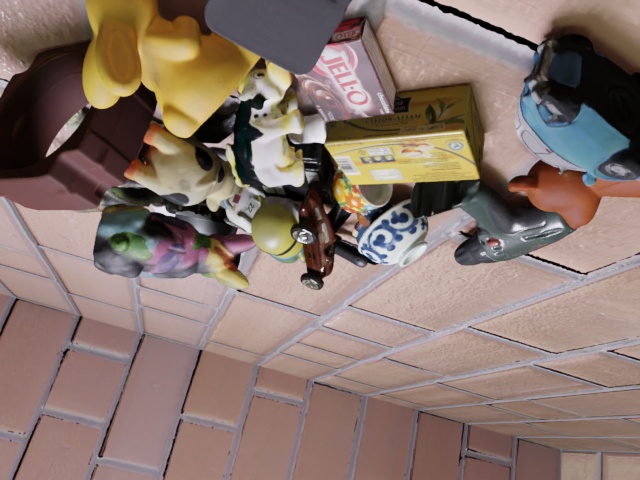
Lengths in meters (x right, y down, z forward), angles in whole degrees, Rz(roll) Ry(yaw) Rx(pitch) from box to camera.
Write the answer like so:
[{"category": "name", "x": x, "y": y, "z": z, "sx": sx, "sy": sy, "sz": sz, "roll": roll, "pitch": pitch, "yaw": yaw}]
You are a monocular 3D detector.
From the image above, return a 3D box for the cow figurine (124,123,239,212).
[{"category": "cow figurine", "x": -0.156, "y": -0.088, "z": 0.682, "sx": 0.127, "sy": 0.085, "sz": 0.195, "roll": 34, "pitch": -173, "yaw": -10}]

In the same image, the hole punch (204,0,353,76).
[{"category": "hole punch", "x": -0.032, "y": -0.230, "z": 0.479, "sx": 0.142, "sy": 0.092, "sz": 0.115, "roll": 25, "pitch": 124, "yaw": -19}]

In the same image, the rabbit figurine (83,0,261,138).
[{"category": "rabbit figurine", "x": -0.175, "y": -0.198, "z": 0.559, "sx": 0.122, "sy": 0.162, "sz": 0.173, "roll": 2, "pitch": 139, "yaw": 54}]

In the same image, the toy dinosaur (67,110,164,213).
[{"category": "toy dinosaur", "x": -0.335, "y": -0.099, "z": 0.894, "sx": 0.192, "sy": 0.131, "sz": 0.405, "roll": 22, "pitch": 162, "yaw": -17}]

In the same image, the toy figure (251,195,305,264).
[{"category": "toy figure", "x": -0.055, "y": -0.006, "z": 0.842, "sx": 0.082, "sy": 0.089, "sz": 0.180, "roll": 5, "pitch": 162, "yaw": 5}]

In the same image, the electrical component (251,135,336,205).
[{"category": "electrical component", "x": -0.049, "y": -0.107, "z": 0.777, "sx": 0.134, "sy": 0.058, "sz": 0.114, "roll": 9, "pitch": 154, "yaw": 12}]

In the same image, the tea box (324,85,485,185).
[{"category": "tea box", "x": 0.103, "y": -0.121, "z": 0.646, "sx": 0.170, "sy": 0.068, "sz": 0.098, "roll": 0, "pitch": 154, "yaw": 26}]

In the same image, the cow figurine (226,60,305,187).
[{"category": "cow figurine", "x": -0.068, "y": -0.140, "z": 0.634, "sx": 0.098, "sy": 0.068, "sz": 0.167, "roll": -6, "pitch": 125, "yaw": -2}]

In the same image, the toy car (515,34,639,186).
[{"category": "toy car", "x": 0.250, "y": -0.116, "z": 0.527, "sx": 0.161, "sy": 0.109, "sz": 0.103, "roll": 25, "pitch": 159, "yaw": -17}]

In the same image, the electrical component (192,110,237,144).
[{"category": "electrical component", "x": -0.162, "y": -0.163, "z": 0.736, "sx": 0.078, "sy": 0.045, "sz": 0.102, "roll": -6, "pitch": 172, "yaw": -32}]

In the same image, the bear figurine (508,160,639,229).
[{"category": "bear figurine", "x": 0.330, "y": -0.051, "z": 0.606, "sx": 0.196, "sy": 0.132, "sz": 0.120, "roll": -19, "pitch": 174, "yaw": 41}]

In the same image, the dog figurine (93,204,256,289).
[{"category": "dog figurine", "x": -0.211, "y": 0.016, "z": 0.826, "sx": 0.219, "sy": 0.108, "sz": 0.191, "roll": 10, "pitch": 175, "yaw": -3}]

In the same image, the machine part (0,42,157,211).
[{"category": "machine part", "x": -0.315, "y": -0.139, "z": 0.671, "sx": 0.202, "sy": 0.201, "sz": 0.087, "roll": 1, "pitch": 155, "yaw": 27}]

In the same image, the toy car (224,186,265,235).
[{"category": "toy car", "x": -0.101, "y": -0.038, "z": 0.902, "sx": 0.056, "sy": 0.073, "sz": 0.201, "roll": 18, "pitch": 171, "yaw": 19}]

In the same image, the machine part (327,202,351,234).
[{"category": "machine part", "x": 0.031, "y": -0.045, "z": 0.866, "sx": 0.039, "sy": 0.084, "sz": 0.138, "roll": 45, "pitch": 145, "yaw": 9}]

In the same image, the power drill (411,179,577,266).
[{"category": "power drill", "x": 0.229, "y": -0.026, "z": 0.778, "sx": 0.207, "sy": 0.086, "sz": 0.232, "roll": 31, "pitch": 150, "yaw": -26}]

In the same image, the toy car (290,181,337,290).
[{"category": "toy car", "x": -0.002, "y": -0.002, "z": 0.784, "sx": 0.053, "sy": 0.089, "sz": 0.202, "roll": 16, "pitch": 150, "yaw": 12}]

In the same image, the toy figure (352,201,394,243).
[{"category": "toy figure", "x": 0.087, "y": -0.032, "z": 0.871, "sx": 0.058, "sy": 0.064, "sz": 0.154, "roll": 52, "pitch": 163, "yaw": 23}]

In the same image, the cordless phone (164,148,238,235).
[{"category": "cordless phone", "x": -0.194, "y": -0.087, "z": 0.901, "sx": 0.147, "sy": 0.089, "sz": 0.184, "roll": 10, "pitch": 145, "yaw": 4}]
